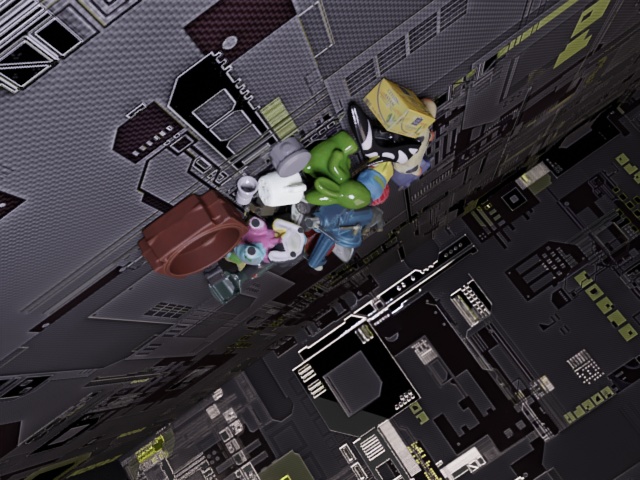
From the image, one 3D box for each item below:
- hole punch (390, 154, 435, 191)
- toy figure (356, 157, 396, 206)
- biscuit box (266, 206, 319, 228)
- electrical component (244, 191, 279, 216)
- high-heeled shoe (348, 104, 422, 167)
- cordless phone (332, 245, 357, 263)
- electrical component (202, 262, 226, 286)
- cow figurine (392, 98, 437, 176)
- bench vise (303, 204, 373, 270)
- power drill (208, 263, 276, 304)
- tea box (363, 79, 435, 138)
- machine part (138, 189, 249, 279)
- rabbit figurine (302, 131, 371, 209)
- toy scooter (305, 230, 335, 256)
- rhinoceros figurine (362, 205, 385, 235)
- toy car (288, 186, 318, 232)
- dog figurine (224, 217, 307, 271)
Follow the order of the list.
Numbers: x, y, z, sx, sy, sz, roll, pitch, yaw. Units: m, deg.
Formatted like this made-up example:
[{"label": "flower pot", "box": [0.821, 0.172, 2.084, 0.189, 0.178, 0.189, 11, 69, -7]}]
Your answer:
[{"label": "hole punch", "box": [0.232, -0.220, 1.500, 0.142, 0.116, 0.092, -42, 155, 26]}, {"label": "toy figure", "box": [0.146, -0.167, 1.425, 0.180, 0.082, 0.089, -64, 157, -22]}, {"label": "biscuit box", "box": [-0.066, -0.044, 1.495, 0.202, 0.059, 0.063, -17, 156, -47]}, {"label": "electrical component", "box": [-0.136, -0.087, 1.260, 0.102, 0.045, 0.078, -17, 128, -55]}, {"label": "high-heeled shoe", "box": [0.152, -0.244, 1.212, 0.145, 0.086, 0.248, -25, 152, 5]}, {"label": "cordless phone", "box": [0.042, -0.004, 1.677, 0.089, 0.147, 0.184, -47, 164, 9]}, {"label": "electrical component", "box": [-0.281, 0.079, 1.392, 0.048, 0.075, 0.119, -31, 160, -11]}, {"label": "cow figurine", "box": [0.236, -0.261, 1.353, 0.127, 0.086, 0.194, -11, 123, -63]}, {"label": "bench vise", "box": [0.027, -0.009, 1.346, 0.223, 0.129, 0.240, -25, 151, -53]}, {"label": "power drill", "box": [-0.216, 0.101, 1.521, 0.232, 0.086, 0.207, -35, 176, 37]}, {"label": "tea box", "box": [0.180, -0.289, 1.196, 0.068, 0.098, 0.169, -42, 165, 27]}, {"label": "machine part", "box": [-0.264, -0.006, 1.150, 0.201, 0.087, 0.201, -34, 165, 2]}, {"label": "rabbit figurine", "box": [0.042, -0.140, 1.218, 0.159, 0.170, 0.121, -26, 162, -30]}, {"label": "toy scooter", "box": [-0.003, -0.005, 1.495, 0.135, 0.075, 0.184, -44, 158, 29]}, {"label": "rhinoceros figurine", "box": [0.119, -0.068, 1.654, 0.073, 0.112, 0.190, -6, -177, -32]}, {"label": "toy car", "box": [-0.044, -0.064, 1.335, 0.073, 0.056, 0.201, -37, 164, -37]}, {"label": "dog figurine", "box": [-0.150, 0.020, 1.332, 0.191, 0.108, 0.219, 8, 165, -21]}]
